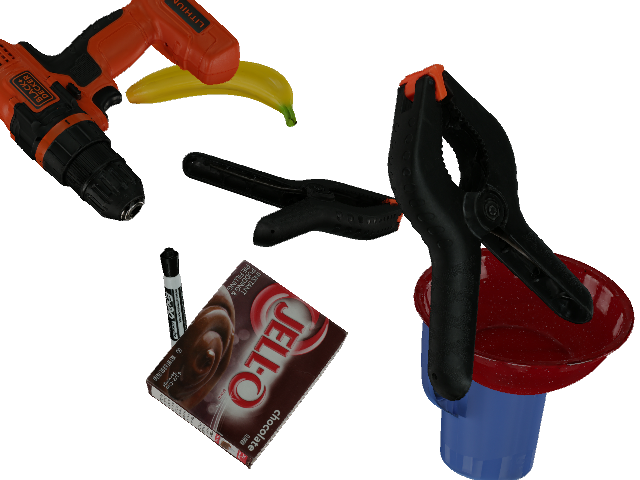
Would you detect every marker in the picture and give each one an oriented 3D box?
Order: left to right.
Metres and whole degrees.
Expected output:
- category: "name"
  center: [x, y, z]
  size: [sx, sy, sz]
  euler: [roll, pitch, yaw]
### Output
- category: "marker"
  center: [-0.150, 0.061, 1.098]
  size: [0.020, 0.121, 0.020]
  euler: [-2, 30, 1]

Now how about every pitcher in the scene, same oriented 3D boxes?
- category: "pitcher"
  center: [0.190, 0.146, 1.202]
  size: [0.149, 0.243, 0.145]
  euler: [6, 17, 10]

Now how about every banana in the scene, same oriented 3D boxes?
- category: "banana"
  center: [-0.110, -0.165, 1.139]
  size: [0.198, 0.037, 0.069]
  euler: [9, 46, 18]

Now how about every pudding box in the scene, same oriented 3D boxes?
- category: "pudding box"
  center: [-0.049, 0.084, 0.727]
  size: [0.090, 0.113, 0.039]
  euler: [34, -21, 9]

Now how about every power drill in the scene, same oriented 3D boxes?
- category: "power drill"
  center: [-0.154, -0.119, 0.833]
  size: [0.187, 0.184, 0.057]
  euler: [-38, -14, -31]

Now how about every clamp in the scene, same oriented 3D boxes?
- category: "clamp"
  center: [-0.006, -0.028, 0.964]
  size: [0.209, 0.036, 0.165]
  euler: [8, 22, -27]
- category: "clamp"
  center: [0.075, -0.004, 0.564]
  size: [0.120, 0.171, 0.039]
  euler: [-35, 9, -39]

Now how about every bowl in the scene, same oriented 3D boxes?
- category: "bowl"
  center: [0.149, 0.067, 0.802]
  size: [0.162, 0.055, 0.162]
  euler: [1, 30, -1]
